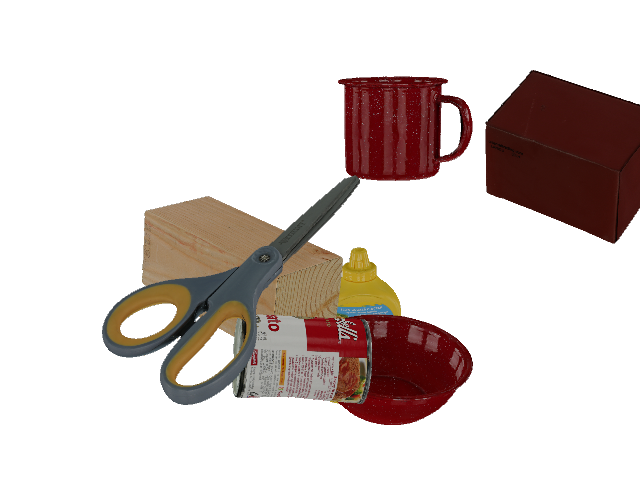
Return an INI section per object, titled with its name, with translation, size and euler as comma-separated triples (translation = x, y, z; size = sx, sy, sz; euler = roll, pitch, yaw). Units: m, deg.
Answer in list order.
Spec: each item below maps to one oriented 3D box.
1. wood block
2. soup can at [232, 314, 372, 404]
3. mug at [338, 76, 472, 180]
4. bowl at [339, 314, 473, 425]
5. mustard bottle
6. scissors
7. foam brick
[wood block]
translation = -0.085, 0.033, 1.096
size = 0.206, 0.090, 0.090
euler = 24, 28, 39
[soup can]
translation = -0.016, 0.094, 0.848
size = 0.102, 0.068, 0.068
euler = 4, -1, -10
[mug]
translation = 0.072, -0.095, 0.905
size = 0.117, 0.081, 0.093
euler = 5, 13, 24
[bowl]
translation = 0.067, 0.134, 1.056
size = 0.162, 0.055, 0.162
euler = 3, 25, -2
[mustard bottle]
translation = 0.049, 0.101, 1.280
size = 0.096, 0.192, 0.058
euler = -2, 20, 1
[scissors]
translation = -0.053, 0.015, 0.625
size = 0.096, 0.016, 0.201
euler = 11, 43, 17
[foam brick]
translation = 0.132, -0.045, 0.558
size = 0.078, 0.053, 0.051
euler = 26, 56, 29
